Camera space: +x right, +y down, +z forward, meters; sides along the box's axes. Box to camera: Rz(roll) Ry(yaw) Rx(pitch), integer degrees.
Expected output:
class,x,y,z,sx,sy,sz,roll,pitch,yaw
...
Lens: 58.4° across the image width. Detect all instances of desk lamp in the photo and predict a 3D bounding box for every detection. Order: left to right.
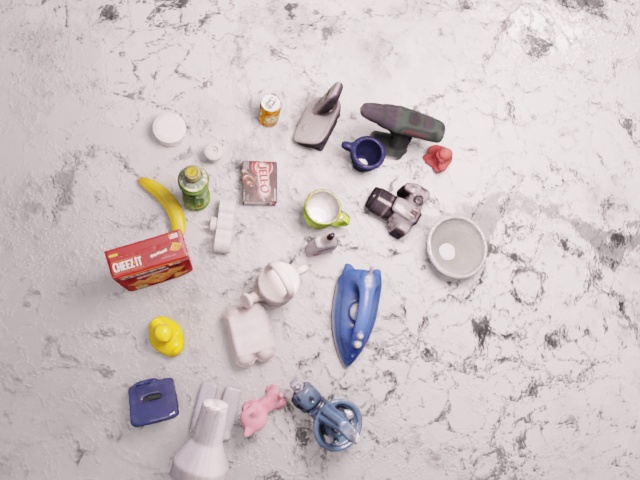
class,x,y,z,sx,sy,sz,roll,pitch,yaw
desk lamp,-0.244,0.421,1.249,0.118,0.213,0.203,13,77,-7

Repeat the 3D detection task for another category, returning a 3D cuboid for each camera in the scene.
class,x,y,z,sx,sy,sz,roll,pitch,yaw
camera,0.198,-0.096,1.490,0.137,0.100,0.143,30,75,-3

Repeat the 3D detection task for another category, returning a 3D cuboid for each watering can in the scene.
class,x,y,z,sx,sy,sz,roll,pitch,yaw
watering can,-0.103,0.106,1.347,0.101,0.194,0.173,38,75,-1

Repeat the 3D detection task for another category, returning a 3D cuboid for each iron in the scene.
class,x,y,z,sx,sy,sz,roll,pitch,yaw
iron,0.096,0.184,1.395,0.119,0.141,0.258,10,77,-8

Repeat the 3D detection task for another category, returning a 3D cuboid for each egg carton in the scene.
class,x,y,z,sx,sy,sz,roll,pitch,yaw
egg carton,-0.168,0.224,1.376,0.107,0.069,0.150,-15,82,-13

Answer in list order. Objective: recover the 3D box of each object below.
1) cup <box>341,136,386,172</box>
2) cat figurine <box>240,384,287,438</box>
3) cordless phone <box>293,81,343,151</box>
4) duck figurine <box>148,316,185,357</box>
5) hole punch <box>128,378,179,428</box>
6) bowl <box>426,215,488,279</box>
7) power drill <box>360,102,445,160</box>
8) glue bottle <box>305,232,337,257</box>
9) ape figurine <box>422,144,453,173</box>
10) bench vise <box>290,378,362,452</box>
class,x,y,z,sx,sy,sz,roll,pitch,yaw
cup,0.104,-0.220,1.501,0.118,0.095,0.092,19,76,-6
cat figurine,-0.135,0.394,1.324,0.128,0.117,0.067,-35,86,-15
cordless phone,0.003,-0.319,1.455,0.094,0.185,0.148,23,76,-5
duck figurine,-0.360,0.224,1.333,0.077,0.086,0.104,-33,86,-14
hole punch,-0.380,0.366,1.299,0.109,0.091,0.101,-11,81,-12
bowl,0.349,0.022,1.507,0.167,0.074,0.167,2,79,-10
power drill,0.193,-0.279,1.470,0.230,0.208,0.076,7,78,-8
glue bottle,0.013,0.005,1.399,0.078,0.173,0.037,-17,82,-13
ape figurine,0.327,-0.225,1.543,0.076,0.092,0.078,-2,79,-10
bench vise,0.011,0.406,1.295,0.207,0.219,0.121,26,76,-4
